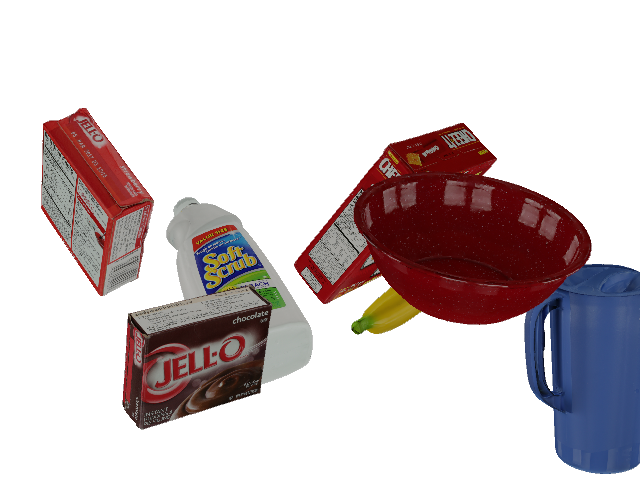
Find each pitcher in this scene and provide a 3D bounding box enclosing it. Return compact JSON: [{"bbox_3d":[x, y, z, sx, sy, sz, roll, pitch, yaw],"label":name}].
[{"bbox_3d":[0.335,0.158,1.308,0.149,0.243,0.144,4,16,22],"label":"pitcher"}]

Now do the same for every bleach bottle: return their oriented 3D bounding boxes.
[{"bbox_3d":[-0.100,0.037,1.051,0.102,0.068,0.251,-16,40,-19],"label":"bleach bottle"}]

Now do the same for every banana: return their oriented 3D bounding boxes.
[{"bbox_3d":[0.112,0.033,1.016,0.198,0.037,0.069,-38,1,-4],"label":"banana"}]

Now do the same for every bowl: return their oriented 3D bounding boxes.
[{"bbox_3d":[0.100,0.011,0.735,0.162,0.055,0.162,4,29,-3],"label":"bowl"}]

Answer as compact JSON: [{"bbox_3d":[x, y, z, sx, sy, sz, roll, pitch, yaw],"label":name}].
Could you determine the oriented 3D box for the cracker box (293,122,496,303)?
[{"bbox_3d":[0.084,-0.034,1.249,0.163,0.072,0.214,-22,-23,-50],"label":"cracker box"}]

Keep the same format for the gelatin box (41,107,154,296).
[{"bbox_3d":[-0.131,-0.021,0.620,0.030,0.073,0.089,-27,-22,-30],"label":"gelatin box"}]

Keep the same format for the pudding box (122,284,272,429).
[{"bbox_3d":[-0.097,0.090,0.837,0.113,0.090,0.039,-14,39,-34],"label":"pudding box"}]
